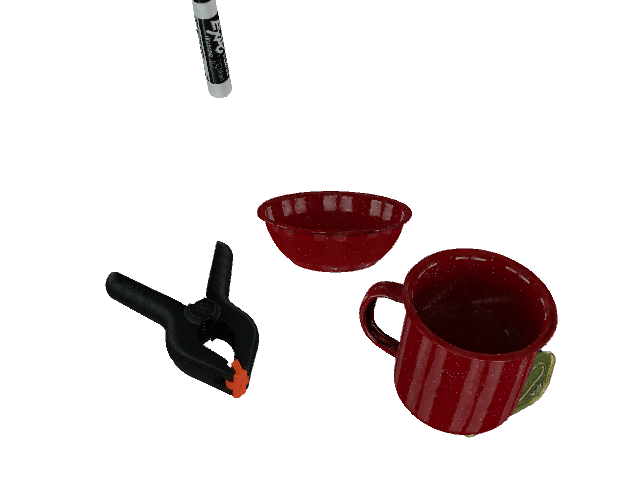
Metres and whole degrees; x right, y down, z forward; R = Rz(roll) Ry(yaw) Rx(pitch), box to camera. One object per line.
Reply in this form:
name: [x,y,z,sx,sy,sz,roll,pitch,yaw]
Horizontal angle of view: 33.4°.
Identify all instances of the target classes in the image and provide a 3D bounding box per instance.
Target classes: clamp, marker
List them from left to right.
clamp: [-0.098,0.064,0.934,0.120,0.039,0.172,-29,54,-24]
marker: [-0.083,-0.157,0.798,0.020,0.020,0.121,0,-39,5]

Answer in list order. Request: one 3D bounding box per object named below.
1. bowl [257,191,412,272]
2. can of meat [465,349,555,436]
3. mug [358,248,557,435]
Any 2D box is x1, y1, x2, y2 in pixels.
bowl: [0.015,-0.006,1.113,0.162,0.055,0.162,0,17,0]
can of meat: [0.129,0.105,0.893,0.101,0.057,0.084,-21,42,-32]
mug: [0.079,0.062,0.661,0.117,0.081,0.093,17,43,10]
